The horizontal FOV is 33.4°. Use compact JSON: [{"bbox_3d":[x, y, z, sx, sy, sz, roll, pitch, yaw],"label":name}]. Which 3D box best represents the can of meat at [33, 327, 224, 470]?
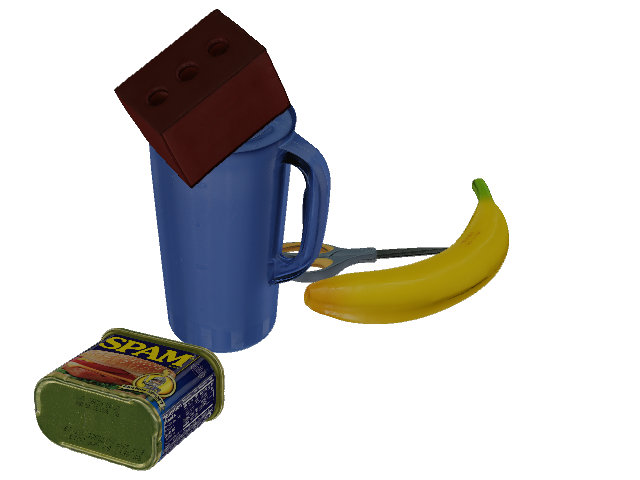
[{"bbox_3d":[-0.129,0.106,0.722,0.102,0.057,0.083,11,21,22],"label":"can of meat"}]

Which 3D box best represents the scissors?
[{"bbox_3d":[0.044,0.024,1.178,0.202,0.016,0.096,2,24,4],"label":"scissors"}]

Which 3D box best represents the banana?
[{"bbox_3d":[0.076,0.019,0.750,0.070,0.037,0.197,37,47,26],"label":"banana"}]

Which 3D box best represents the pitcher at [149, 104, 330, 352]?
[{"bbox_3d":[-0.082,-0.013,0.992,0.144,0.243,0.149,-10,37,-17],"label":"pitcher"}]

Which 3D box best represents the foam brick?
[{"bbox_3d":[-0.067,-0.081,0.608,0.053,0.078,0.051,43,-11,33],"label":"foam brick"}]
